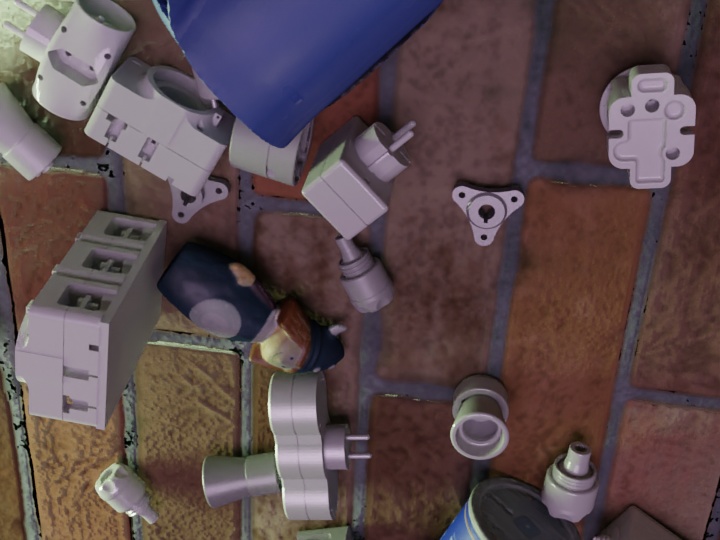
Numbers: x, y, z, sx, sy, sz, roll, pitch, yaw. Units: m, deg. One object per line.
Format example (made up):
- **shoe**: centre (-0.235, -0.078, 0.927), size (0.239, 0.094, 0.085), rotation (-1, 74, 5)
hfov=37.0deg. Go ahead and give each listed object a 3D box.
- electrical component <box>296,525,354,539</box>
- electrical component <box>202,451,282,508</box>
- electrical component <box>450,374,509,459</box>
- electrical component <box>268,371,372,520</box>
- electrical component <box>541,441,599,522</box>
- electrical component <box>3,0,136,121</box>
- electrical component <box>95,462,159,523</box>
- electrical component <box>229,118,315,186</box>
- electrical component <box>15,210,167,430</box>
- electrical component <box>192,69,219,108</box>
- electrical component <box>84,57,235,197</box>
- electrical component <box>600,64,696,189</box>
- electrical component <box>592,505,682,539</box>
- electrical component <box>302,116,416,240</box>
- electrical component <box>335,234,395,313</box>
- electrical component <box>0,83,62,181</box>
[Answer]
- **electrical component**: centre (-0.020, 0.275, 0.947), size (0.056, 0.050, 0.089), rotation (-10, 117, 13)
- **electrical component**: centre (-0.096, 0.174, 0.908), size (0.065, 0.044, 0.044), rotation (-10, 117, 7)
- **electrical component**: centre (0.094, 0.114, 0.840), size (0.045, 0.055, 0.045), rotation (3, 119, 6)
- **electrical component**: centre (-0.028, 0.144, 0.874), size (0.074, 0.052, 0.138), rotation (-2, 118, 8)
- **electrical component**: centre (0.172, 0.168, 0.867), size (0.043, 0.043, 0.062), rotation (9, 119, 3)
- **electrical component**: centre (-0.206, -0.155, 0.737), size (0.079, 0.043, 0.077), rotation (31, 118, -10)
- **electrical component**: centre (-0.199, 0.198, 0.937), size (0.035, 0.035, 0.061), rotation (-31, 113, 22)
- **electrical component**: centre (-0.062, -0.091, 0.749), size (0.047, 0.055, 0.055), rotation (14, 120, 4)
- **electrical component**: centre (-0.191, 0.030, 0.777), size (0.062, 0.150, 0.089), rotation (10, 120, 1)
- **electrical component**: centre (-0.097, -0.151, 0.727), size (0.040, 0.040, 0.078), rotation (-6, 118, 11)
- **electrical component**: centre (-0.136, -0.104, 0.753), size (0.089, 0.050, 0.055), rotation (30, 119, -9)
- **electrical component**: centre (0.189, -0.101, 0.708), size (0.058, 0.057, 0.078), rotation (-2, 118, 9)
- **electrical component**: centre (0.233, 0.244, 0.894), size (0.096, 0.061, 0.061), rotation (36, 118, -4)
- **electrical component**: centre (0.008, -0.075, 0.731), size (0.076, 0.083, 0.047), rotation (-37, 108, 24)
- **electrical component**: centre (0.000, 0.000, 0.802), size (0.035, 0.035, 0.061), rotation (-21, 112, 18)
- **electrical component**: centre (-0.249, -0.097, 0.778), size (0.044, 0.044, 0.065), rotation (-34, 114, 23)
